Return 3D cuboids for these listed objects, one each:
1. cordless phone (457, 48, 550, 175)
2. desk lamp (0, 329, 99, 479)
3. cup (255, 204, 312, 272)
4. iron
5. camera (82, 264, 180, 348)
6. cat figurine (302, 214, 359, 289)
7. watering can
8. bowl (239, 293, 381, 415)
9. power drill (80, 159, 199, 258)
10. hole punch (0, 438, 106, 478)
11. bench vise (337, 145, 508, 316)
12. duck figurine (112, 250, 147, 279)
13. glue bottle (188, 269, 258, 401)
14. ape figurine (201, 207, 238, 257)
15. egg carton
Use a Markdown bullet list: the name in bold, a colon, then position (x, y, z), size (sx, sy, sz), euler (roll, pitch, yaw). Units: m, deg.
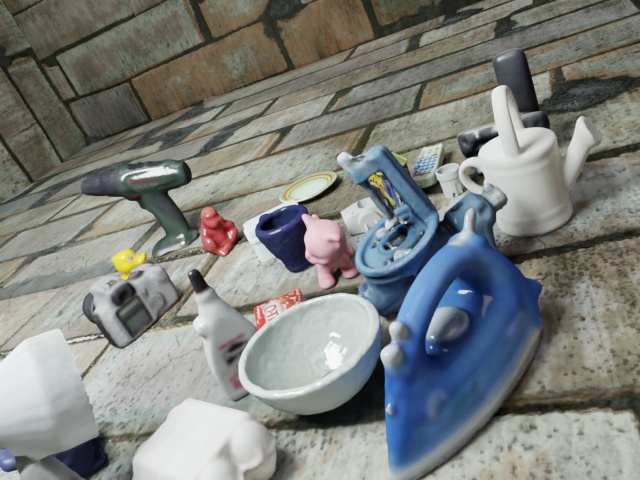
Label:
- **cordless phone**: position (0.291, -0.213, 0.942), size (0.147, 0.185, 0.094), euler (-14, 27, 22)
- **desk lamp**: position (-0.298, 0.222, 0.571), size (0.204, 0.214, 0.117), euler (-37, 27, -25)
- **cup**: position (-0.055, 0.001, 0.936), size (0.092, 0.095, 0.117), euler (-36, 27, -24)
- **iron**: position (0.117, 0.089, 0.550), size (0.118, 0.142, 0.259), euler (1, 34, 43)
- **camera**: position (-0.345, 0.100, 0.993), size (0.136, 0.101, 0.143), euler (0, 34, 42)
- **cat figurine**: position (0.008, 0.003, 0.848), size (0.067, 0.118, 0.127), euler (-23, 25, 3)
- **watering can**: position (0.269, -0.112, 0.751), size (0.172, 0.194, 0.101), euler (-20, 25, 10)
- **bowl**: position (-0.001, 0.138, 0.639), size (0.167, 0.075, 0.167), euler (-20, 25, 10)
- **power drill**: position (-0.363, -0.072, 1.223), size (0.229, 0.209, 0.075), euler (-21, 25, 8)
- **hole punch**: position (-0.328, 0.248, 0.695), size (0.101, 0.091, 0.108), euler (-36, 27, -24)
- **bench vise**: position (0.116, -0.035, 0.703), size (0.208, 0.220, 0.121), euler (-33, 26, -18)
- **duck figurine**: position (-0.369, 0.061, 1.110), size (0.104, 0.086, 0.077), euler (-25, 25, -1)
- **glue bottle**: position (-0.114, 0.107, 0.683), size (0.078, 0.173, 0.037), euler (-33, 26, -18)
- **ape figurine**: position (-0.204, -0.022, 1.119), size (0.078, 0.092, 0.076), euler (-33, 26, -18)
- **egg carton**: position (-0.117, 0.222, 0.582), size (0.149, 0.069, 0.107), euler (-2, 32, 39)
